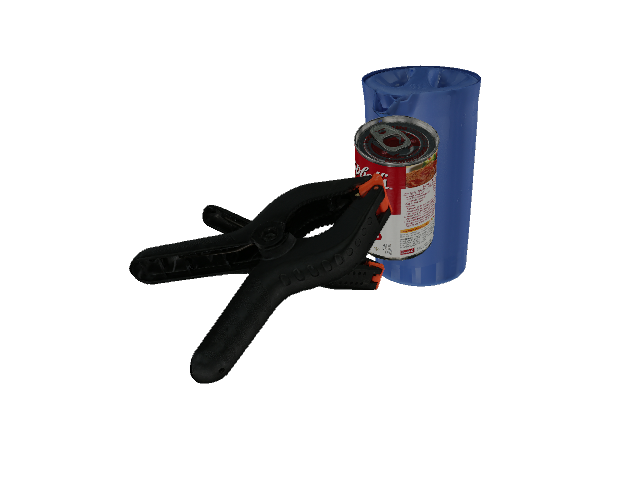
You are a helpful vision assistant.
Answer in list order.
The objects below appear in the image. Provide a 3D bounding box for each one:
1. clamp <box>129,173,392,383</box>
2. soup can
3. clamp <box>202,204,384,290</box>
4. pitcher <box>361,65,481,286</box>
[{"bbox_3d":[-0.028,0.017,0.657,0.171,0.120,0.039,-26,-40,-2],"label":"clamp"},{"bbox_3d":[0.062,-0.043,0.880,0.068,0.102,0.068,-1,40,1],"label":"soup can"},{"bbox_3d":[-0.032,0.020,1.157,0.210,0.036,0.164,16,18,-6],"label":"clamp"},{"bbox_3d":[0.123,-0.079,1.241,0.149,0.243,0.145,-5,22,-7],"label":"pitcher"}]
